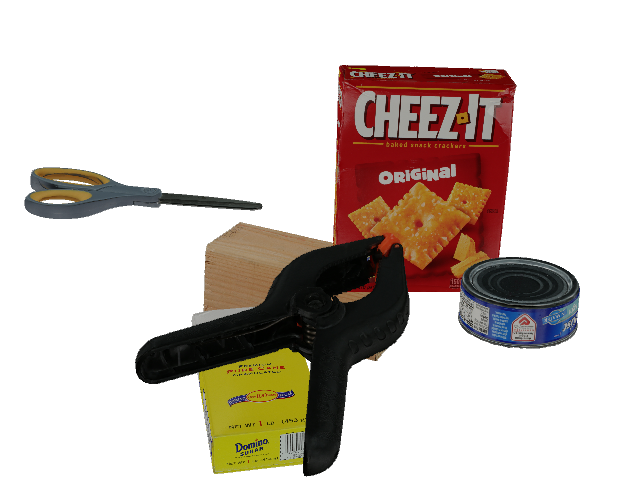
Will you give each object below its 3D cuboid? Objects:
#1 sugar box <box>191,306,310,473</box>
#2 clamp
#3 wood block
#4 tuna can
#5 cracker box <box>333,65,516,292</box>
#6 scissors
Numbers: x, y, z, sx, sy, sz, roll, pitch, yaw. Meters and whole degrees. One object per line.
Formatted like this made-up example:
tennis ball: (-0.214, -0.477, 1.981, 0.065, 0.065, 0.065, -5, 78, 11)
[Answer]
sugar box: (-0.057, 0.120, 0.912, 0.093, 0.048, 0.176, -4, 33, -11)
clamp: (0.001, 0.054, 0.571, 0.120, 0.039, 0.171, 36, 51, 28)
wood block: (-0.017, 0.054, 1.177, 0.206, 0.091, 0.090, 13, 24, 19)
tuna can: (0.143, 0.043, 0.770, 0.086, 0.034, 0.086, 0, 23, 0)
cracker box: (0.096, -0.056, 1.033, 0.164, 0.214, 0.072, 1, 21, -3)
scissors: (-0.158, -0.031, 0.899, 0.202, 0.016, 0.096, 11, 25, 12)
